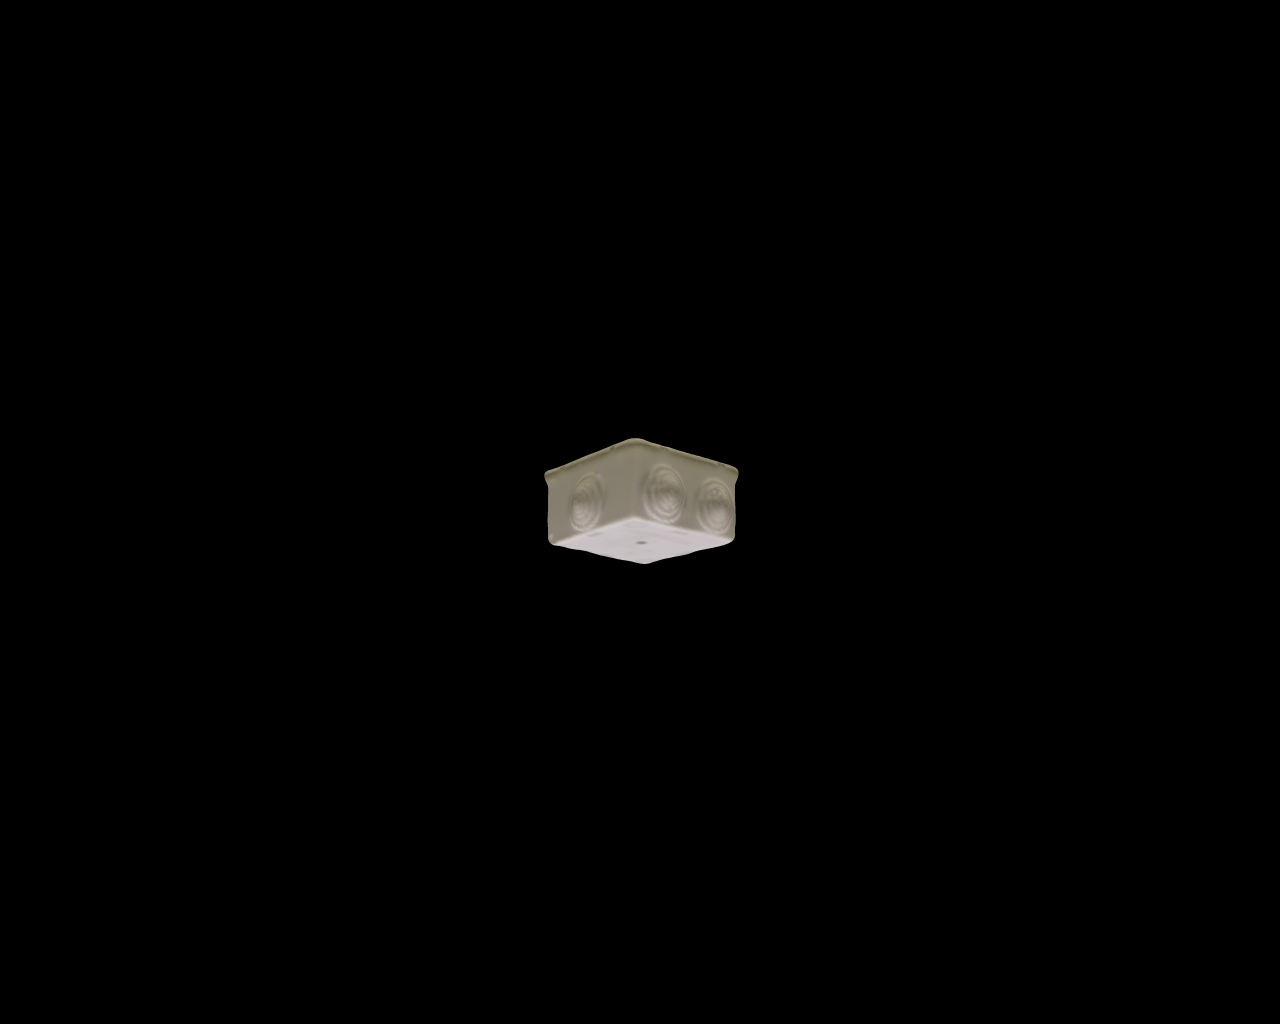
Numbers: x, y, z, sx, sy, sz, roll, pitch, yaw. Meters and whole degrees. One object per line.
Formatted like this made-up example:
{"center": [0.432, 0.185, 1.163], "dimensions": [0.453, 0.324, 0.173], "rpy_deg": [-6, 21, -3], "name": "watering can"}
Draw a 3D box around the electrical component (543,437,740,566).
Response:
{"center": [0.001, -0.003, 0.650], "dimensions": [0.100, 0.048, 0.099], "rpy_deg": [14, -21, -40], "name": "electrical component"}
